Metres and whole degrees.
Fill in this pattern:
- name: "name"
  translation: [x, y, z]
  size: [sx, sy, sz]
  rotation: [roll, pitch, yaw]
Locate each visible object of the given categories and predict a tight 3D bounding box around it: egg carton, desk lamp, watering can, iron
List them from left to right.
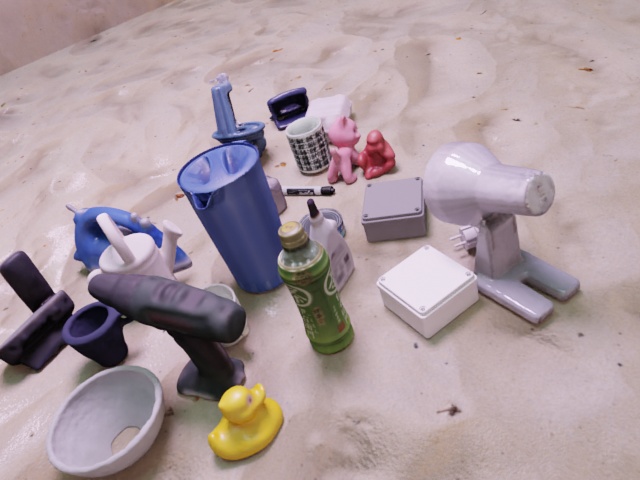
- name: "iron"
  translation: [-0.378, -0.011, 1.114]
  size: [0.257, 0.142, 0.119]
  rotation: [3, 43, 26]
- name: "watering can"
  translation: [-0.325, 0.028, 1.002]
  size: [0.100, 0.194, 0.173]
  rotation: [19, 52, 38]
- name: "egg carton"
  translation: [0.019, -0.280, 1.331]
  size: [0.107, 0.069, 0.150]
  rotation: [-7, 40, 16]
- name: "desk lamp"
  translation: [0.255, -0.025, 0.808]
  size: [0.118, 0.214, 0.202]
  rotation: [-35, 41, -19]

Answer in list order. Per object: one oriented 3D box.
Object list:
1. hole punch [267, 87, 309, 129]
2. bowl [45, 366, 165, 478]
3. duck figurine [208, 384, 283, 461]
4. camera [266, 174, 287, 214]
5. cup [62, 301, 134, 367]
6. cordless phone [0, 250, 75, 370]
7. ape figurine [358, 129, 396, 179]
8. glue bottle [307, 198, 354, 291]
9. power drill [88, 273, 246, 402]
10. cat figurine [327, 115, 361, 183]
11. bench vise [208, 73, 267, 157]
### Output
- name: "hole punch"
  translation: [-0.082, -0.343, 1.432]
  size: [0.108, 0.091, 0.101]
  rotation: [-21, 38, -2]
- name: "bowl"
  translation: [-0.285, 0.263, 0.800]
  size: [0.167, 0.075, 0.167]
  rotation: [-12, 39, 10]
- name: "duck figurine"
  translation: [-0.106, 0.231, 0.754]
  size: [0.105, 0.086, 0.077]
  rotation: [-33, 40, -17]
- name: "camera"
  translation: [-0.163, -0.078, 1.139]
  size: [0.136, 0.101, 0.143]
  rotation: [19, 52, 38]
- name: "cup"
  translation: [-0.343, 0.156, 0.936]
  size: [0.118, 0.095, 0.091]
  rotation: [-23, 38, -5]
- name: "cordless phone"
  translation: [-0.512, 0.118, 0.979]
  size: [0.093, 0.185, 0.148]
  rotation: [8, 46, 30]
- name: "ape figurine"
  translation: [0.114, -0.178, 1.150]
  size: [0.077, 0.092, 0.076]
  rotation: [11, 47, 33]
- name: "glue bottle"
  translation: [0.008, 0.003, 0.910]
  size: [0.037, 0.173, 0.078]
  rotation: [11, 47, 33]
- name: "power drill"
  translation: [-0.197, 0.134, 0.810]
  size: [0.228, 0.209, 0.076]
  rotation: [2, 43, 25]
- name: "cat figurine"
  translation: [0.046, -0.198, 1.181]
  size: [0.067, 0.118, 0.128]
  rotation: [0, 42, 23]
- name: "bench vise"
  translation: [-0.185, -0.234, 1.239]
  size: [0.121, 0.220, 0.207]
  rotation: [-13, 39, 8]
